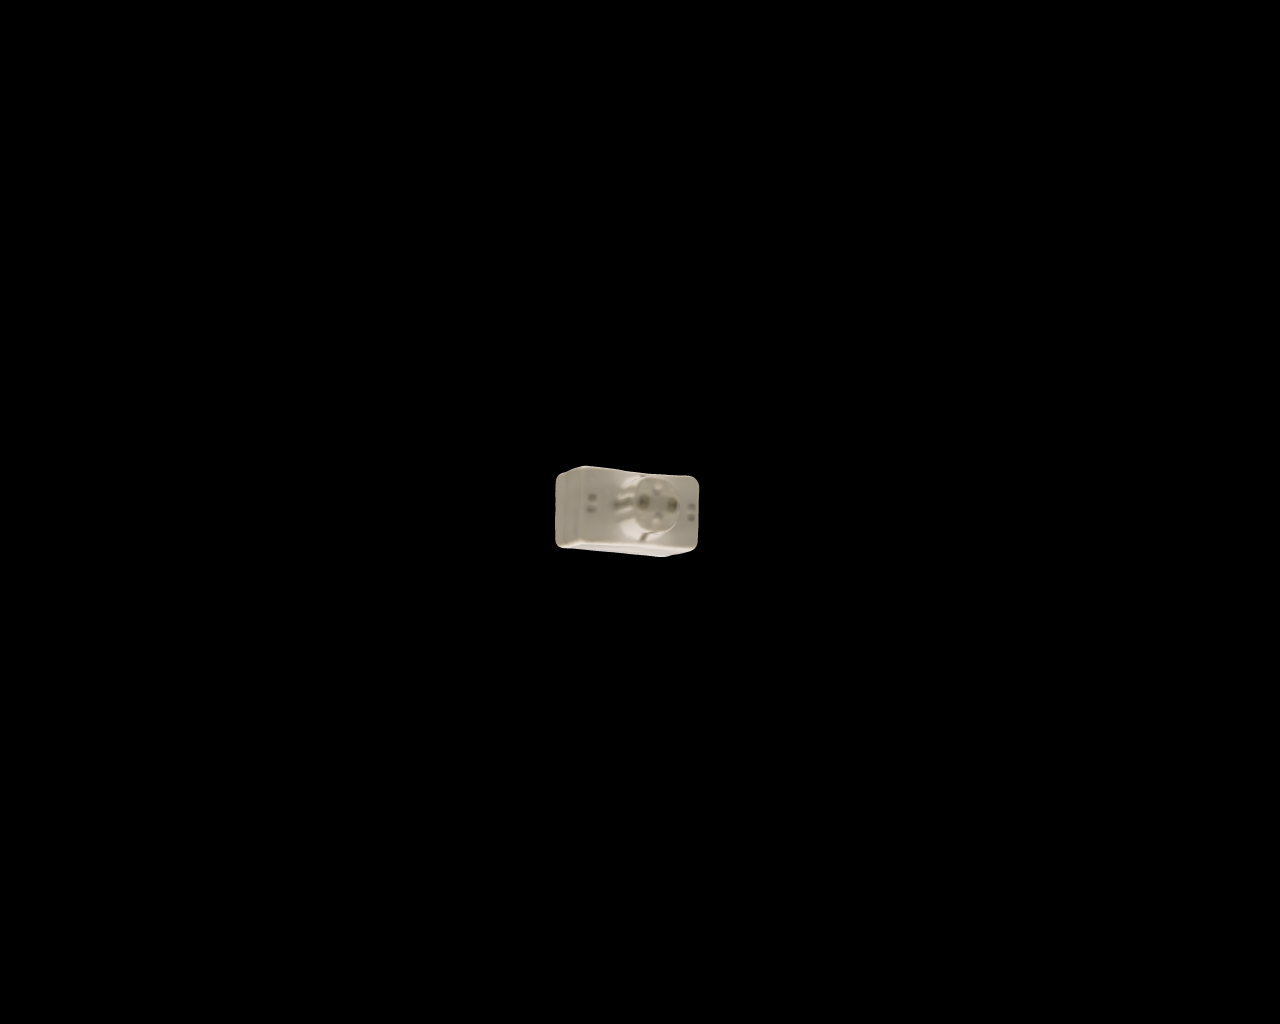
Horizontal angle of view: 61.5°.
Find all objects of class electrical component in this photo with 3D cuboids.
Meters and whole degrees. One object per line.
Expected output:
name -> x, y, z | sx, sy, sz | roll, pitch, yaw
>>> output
electrical component -> 0.001, -0.003, 0.650 | 0.083, 0.047, 0.075 | 5, -11, -28
